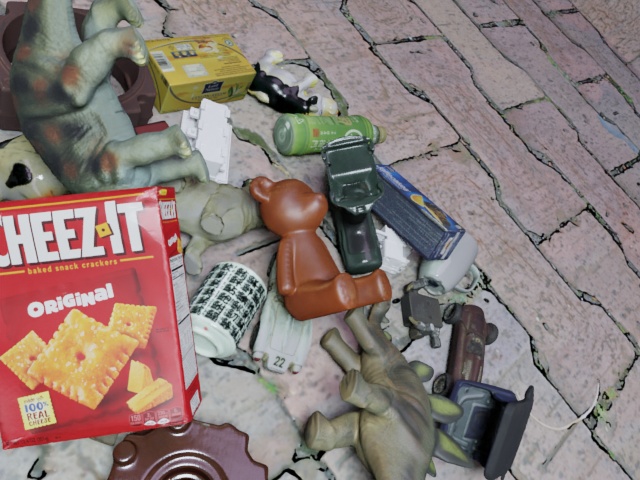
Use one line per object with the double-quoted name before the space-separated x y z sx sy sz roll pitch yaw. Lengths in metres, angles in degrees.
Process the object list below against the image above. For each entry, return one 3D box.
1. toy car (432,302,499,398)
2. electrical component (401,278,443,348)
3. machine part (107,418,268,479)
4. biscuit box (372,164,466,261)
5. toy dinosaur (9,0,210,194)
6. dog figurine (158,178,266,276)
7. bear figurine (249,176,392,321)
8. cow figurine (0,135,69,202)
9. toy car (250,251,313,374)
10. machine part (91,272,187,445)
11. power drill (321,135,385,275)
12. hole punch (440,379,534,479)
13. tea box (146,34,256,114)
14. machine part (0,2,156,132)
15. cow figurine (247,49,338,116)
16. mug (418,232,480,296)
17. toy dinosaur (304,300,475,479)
"toy car" 0.232 0.184 0.839 0.089 0.053 0.202 34 46 -12
"electrical component" 0.161 0.112 0.847 0.078 0.045 0.102 19 51 -18
"machine part" -0.135 0.262 0.534 0.179 0.056 0.179 9 53 -12
"biscuit box" 0.143 -0.051 0.891 0.059 0.062 0.203 -1 39 -43
"toy dinosaur" -0.246 -0.128 0.561 0.192 0.131 0.404 -23 98 -4
"dog figurine" -0.153 -0.060 0.753 0.172 0.121 0.190 47 33 0
"bear figurine" -0.005 -0.001 0.681 0.120 0.132 0.196 3 73 -53
"cow figurine" -0.351 -0.087 0.631 0.195 0.085 0.127 -41 95 -26
"toy car" -0.042 0.086 0.733 0.073 0.056 0.202 24 49 -17
"machine part" -0.205 0.105 0.606 0.079 0.079 0.243 19 51 -20
"power drill" 0.043 -0.074 0.813 0.086 0.207 0.232 -9 70 -5
"hole punch" 0.230 0.258 0.746 0.115 0.092 0.142 20 86 -51
"tea box" -0.202 -0.273 0.874 0.169 0.068 0.098 -22 73 -41
"machine part" -0.345 -0.229 0.745 0.201 0.087 0.201 -8 65 -36
"cow figurine" -0.050 -0.256 0.956 0.167 0.068 0.098 34 53 -2
"mug" 0.218 0.049 0.913 0.109 0.081 0.107 47 57 -12
"toy dinosaur" 0.090 0.229 0.652 0.198 0.105 0.472 31 34 -14
